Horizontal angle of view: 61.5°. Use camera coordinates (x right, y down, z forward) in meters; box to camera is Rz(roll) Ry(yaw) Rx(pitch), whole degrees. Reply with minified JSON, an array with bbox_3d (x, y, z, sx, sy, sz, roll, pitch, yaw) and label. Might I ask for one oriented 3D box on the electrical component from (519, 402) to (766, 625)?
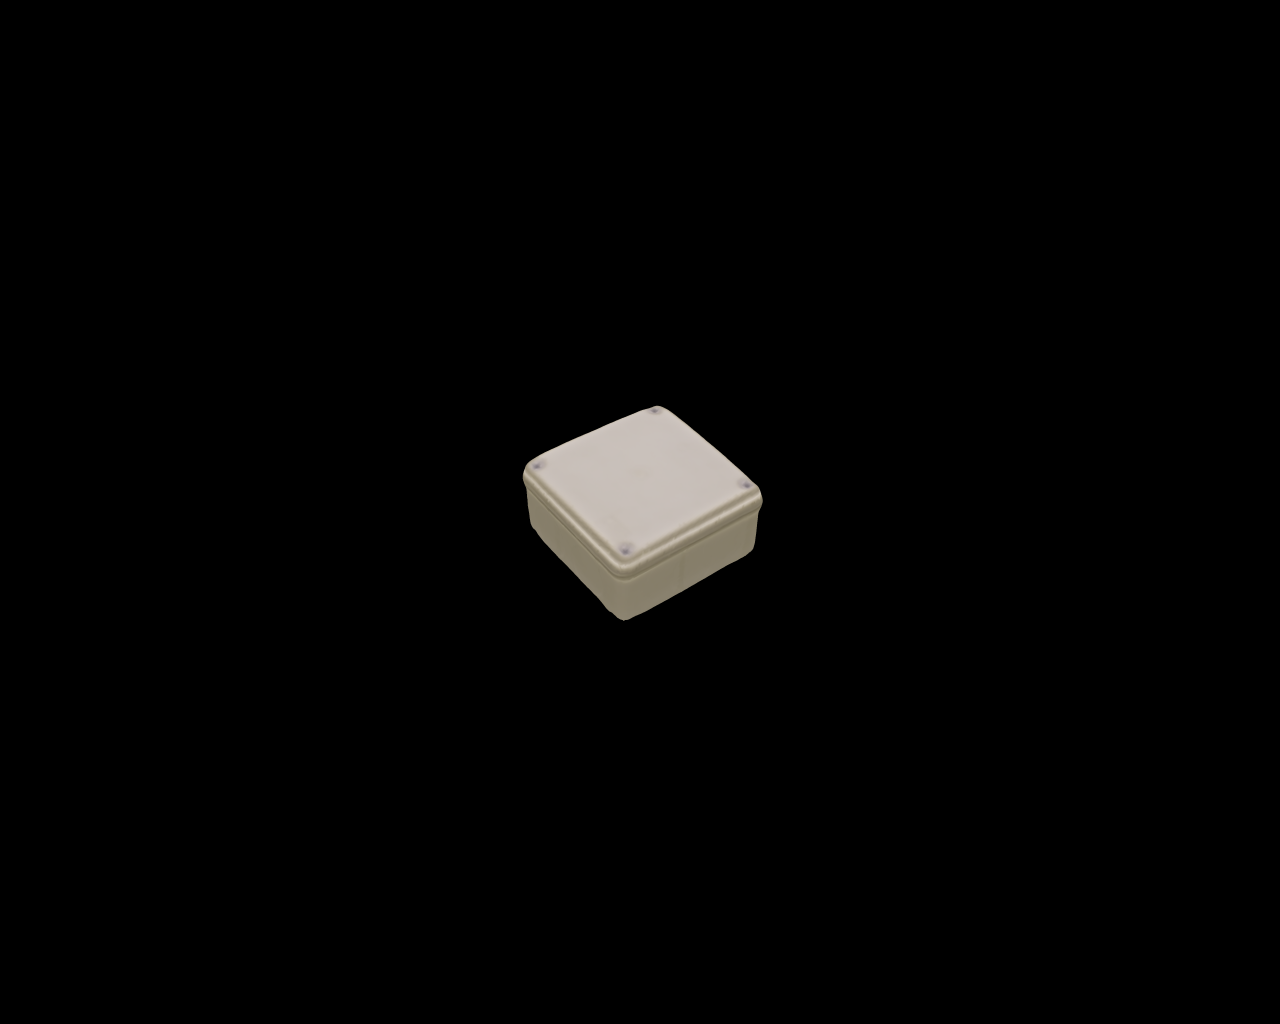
[{"bbox_3d":[0.001,-0.003,0.650,0.109,0.056,0.109,-27,50,-25],"label":"electrical component"}]
